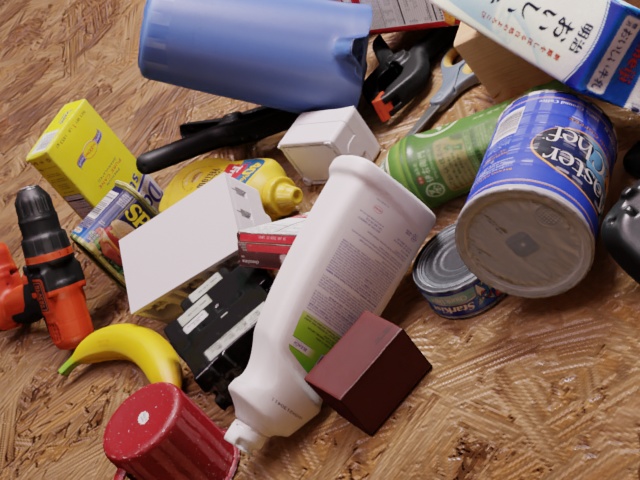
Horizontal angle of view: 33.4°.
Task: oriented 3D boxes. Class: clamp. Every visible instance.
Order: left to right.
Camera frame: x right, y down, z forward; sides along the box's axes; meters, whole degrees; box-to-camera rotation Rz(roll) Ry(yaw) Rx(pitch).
[{"bbox_3d":[-0.106,-0.135,1.286,0.210,0.036,0.164,-15,17,11],"label":"clamp"},{"bbox_3d":[0.101,-0.196,1.183,0.120,0.039,0.171,-22,33,30],"label":"clamp"}]

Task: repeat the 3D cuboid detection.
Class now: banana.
[{"bbox_3d":[-0.190,0.118,1.076,0.198,0.037,0.069,0,66,47],"label":"banana"}]

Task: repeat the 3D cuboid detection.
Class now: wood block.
[{"bbox_3d":[0.241,-0.214,0.995,0.207,0.090,0.090,-20,35,37],"label":"wood block"}]

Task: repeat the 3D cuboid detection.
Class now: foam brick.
[{"bbox_3d":[0.039,0.105,0.848,0.078,0.051,0.053,-46,34,-13],"label":"foam brick"}]

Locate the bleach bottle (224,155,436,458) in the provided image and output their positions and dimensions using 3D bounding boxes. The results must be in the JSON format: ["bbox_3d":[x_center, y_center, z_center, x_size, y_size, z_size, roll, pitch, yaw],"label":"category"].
[{"bbox_3d":[-0.007,0.060,0.882,0.250,0.102,0.068,-58,23,-11],"label":"bleach bottle"}]

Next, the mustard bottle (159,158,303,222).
[{"bbox_3d":[-0.088,-0.049,1.162,0.192,0.058,0.096,4,45,47],"label":"mustard bottle"}]

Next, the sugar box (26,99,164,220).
[{"bbox_3d":[-0.249,-0.066,1.231,0.048,0.176,0.093,-10,41,40],"label":"sugar box"}]

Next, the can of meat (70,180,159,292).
[{"bbox_3d":[-0.216,-0.001,1.189,0.084,0.102,0.058,-49,34,-15],"label":"can of meat"}]

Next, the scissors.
[{"bbox_3d":[0.123,-0.156,1.129,0.201,0.016,0.096,-40,30,-4],"label":"scissors"}]

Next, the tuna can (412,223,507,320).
[{"bbox_3d":[0.121,0.023,0.887,0.086,0.033,0.086,-26,34,19],"label":"tuna can"}]

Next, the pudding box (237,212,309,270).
[{"bbox_3d":[-0.007,0.001,0.980,0.090,0.039,0.113,5,16,43],"label":"pudding box"}]

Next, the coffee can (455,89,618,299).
[{"bbox_3d":[0.171,-0.038,0.831,0.103,0.102,0.140,-14,31,33],"label":"coffee can"}]

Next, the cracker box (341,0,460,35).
[{"bbox_3d":[0.150,-0.297,1.191,0.164,0.072,0.214,-37,26,-33],"label":"cracker box"}]

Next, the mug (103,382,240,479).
[{"bbox_3d":[-0.133,0.182,0.891,0.093,0.081,0.117,3,50,47],"label":"mug"}]

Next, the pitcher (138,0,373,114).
[{"bbox_3d":[-0.070,-0.208,1.167,0.242,0.149,0.145,9,44,-5],"label":"pitcher"}]

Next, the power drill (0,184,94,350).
[{"bbox_3d":[-0.334,0.035,1.208,0.057,0.184,0.188,-19,8,-38],"label":"power drill"}]
